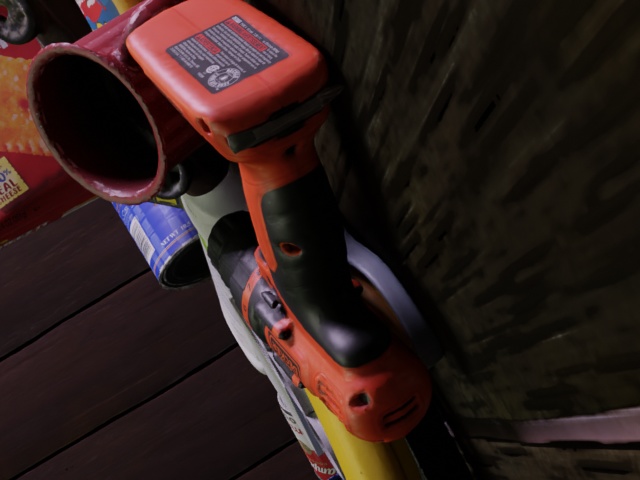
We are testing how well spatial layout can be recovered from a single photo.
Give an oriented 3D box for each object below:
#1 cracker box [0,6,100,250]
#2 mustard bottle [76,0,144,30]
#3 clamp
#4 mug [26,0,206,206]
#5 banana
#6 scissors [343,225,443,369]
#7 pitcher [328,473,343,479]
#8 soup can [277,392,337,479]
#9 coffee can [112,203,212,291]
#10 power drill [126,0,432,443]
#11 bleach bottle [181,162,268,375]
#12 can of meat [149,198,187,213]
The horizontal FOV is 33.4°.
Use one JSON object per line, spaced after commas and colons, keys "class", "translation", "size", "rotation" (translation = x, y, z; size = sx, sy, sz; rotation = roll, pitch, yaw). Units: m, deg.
{"class": "cracker box", "translation": [-0.224, -0.118, 0.761], "size": [0.214, 0.164, 0.072], "rotation": [61, 163, -2]}
{"class": "mustard bottle", "translation": [-0.123, -0.158, 0.637], "size": [0.096, 0.058, 0.191], "rotation": [24, 146, 60]}
{"class": "clamp", "translation": [0.087, 0.164, 0.604], "size": [0.165, 0.036, 0.210], "rotation": [54, 166, 43]}
{"class": "mug", "translation": [-0.090, -0.086, 0.560], "size": [0.093, 0.081, 0.117], "rotation": [36, 139, 10]}
{"class": "banana", "translation": [0.023, 0.116, 0.587], "size": [0.070, 0.037, 0.198], "rotation": [-12, 101, 65]}
{"class": "scissors", "translation": [0.006, 0.004, 0.576], "size": [0.202, 0.016, 0.096], "rotation": [52, 164, 38]}
{"class": "pitcher", "translation": [0.072, 0.286, 0.781], "size": [0.145, 0.149, 0.242], "rotation": [43, 166, 46]}
{"class": "soup can", "translation": [0.009, 0.166, 0.971], "size": [0.069, 0.068, 0.102], "rotation": [49, 166, 53]}
{"class": "coffee can", "translation": [-0.140, -0.038, 1.012], "size": [0.140, 0.102, 0.103], "rotation": [56, 171, 20]}
{"class": "power drill", "translation": [-0.024, -0.016, 0.493], "size": [0.185, 0.057, 0.187], "rotation": [41, 158, 48]}
{"class": "bleach bottle", "translation": [-0.063, 0.012, 0.878], "size": [0.103, 0.068, 0.251], "rotation": [53, 167, 32]}
{"class": "can of meat", "translation": [-0.142, -0.075, 0.875], "size": [0.084, 0.057, 0.102], "rotation": [11, 143, 15]}
